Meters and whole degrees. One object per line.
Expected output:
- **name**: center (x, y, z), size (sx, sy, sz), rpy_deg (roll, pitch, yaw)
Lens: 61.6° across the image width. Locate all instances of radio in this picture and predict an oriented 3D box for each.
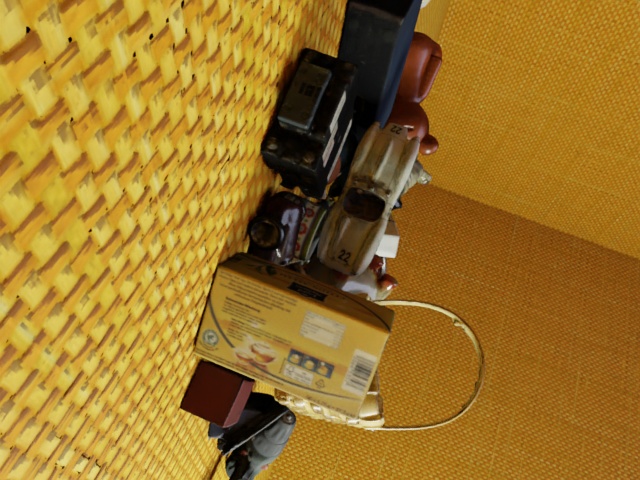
- **radio**: center (0.069, -0.230, 0.707), size (0.229, 0.073, 0.131), rpy_deg (99, 14, -52)

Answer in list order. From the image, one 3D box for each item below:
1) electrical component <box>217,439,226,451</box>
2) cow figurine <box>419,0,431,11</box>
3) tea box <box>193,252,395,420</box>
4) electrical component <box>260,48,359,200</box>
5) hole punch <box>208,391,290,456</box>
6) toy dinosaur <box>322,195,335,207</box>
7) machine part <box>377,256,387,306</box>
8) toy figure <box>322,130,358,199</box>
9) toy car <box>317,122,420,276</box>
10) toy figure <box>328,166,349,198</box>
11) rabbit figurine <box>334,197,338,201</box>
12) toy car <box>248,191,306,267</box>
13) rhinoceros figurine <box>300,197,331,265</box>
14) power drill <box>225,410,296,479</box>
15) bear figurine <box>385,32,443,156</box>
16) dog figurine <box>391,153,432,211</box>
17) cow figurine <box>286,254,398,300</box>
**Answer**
- **electrical component**: center (-0.124, 0.291, 0.846), size (0.102, 0.045, 0.078), rpy_deg (83, 27, -75)
- **cow figurine**: center (0.112, -0.346, 0.728), size (0.098, 0.068, 0.167), rpy_deg (-62, 172, -6)
- **tea box**: center (-0.024, 0.088, 0.517), size (0.068, 0.170, 0.098), rpy_deg (-36, 147, -74)
- **electrical component**: center (-0.007, -0.113, 0.524), size (0.134, 0.058, 0.115), rpy_deg (76, 33, -77)
- **hole punch**: center (-0.101, 0.220, 0.735), size (0.116, 0.092, 0.142), rpy_deg (-40, 175, 1)
- **toy dinosaur**: center (-0.009, 0.124, 1.047), size (0.470, 0.105, 0.198), rpy_deg (98, 7, -46)
- **machine part**: center (0.076, 0.088, 0.991), size (0.201, 0.087, 0.200), rpy_deg (-46, 137, -78)
- **toy figure**: center (0.006, -0.097, 0.661), size (0.058, 0.064, 0.154), rpy_deg (-25, -166, 31)
- **toy car**: center (0.060, -0.053, 0.670), size (0.056, 0.074, 0.201), rpy_deg (44, 69, -80)
- **toy figure**: center (0.054, -0.100, 0.802), size (0.089, 0.082, 0.180), rpy_deg (-54, -151, 38)
- **rabbit figurine**: center (0.081, -0.078, 1.080), size (0.162, 0.122, 0.173), rpy_deg (-61, 152, -14)
- **toy car**: center (-0.059, 0.041, 0.603), size (0.089, 0.053, 0.202), rpy_deg (-60, 167, -66)
- **rhinoceros figurine**: center (-0.002, -0.002, 0.817), size (0.190, 0.073, 0.112), rpy_deg (82, 31, -76)
- **power drill**: center (-0.128, 0.393, 0.880), size (0.232, 0.086, 0.207), rpy_deg (-53, -170, 48)
- **bear figurine**: center (0.144, -0.234, 0.887), size (0.132, 0.120, 0.195), rpy_deg (-25, 112, -73)
- **dog figurine**: center (0.124, -0.147, 0.939), size (0.190, 0.121, 0.172), rpy_deg (-34, 109, -64)
- **cow figurine**: center (0.001, 0.068, 0.741), size (0.195, 0.086, 0.127), rpy_deg (13, 119, -41)
